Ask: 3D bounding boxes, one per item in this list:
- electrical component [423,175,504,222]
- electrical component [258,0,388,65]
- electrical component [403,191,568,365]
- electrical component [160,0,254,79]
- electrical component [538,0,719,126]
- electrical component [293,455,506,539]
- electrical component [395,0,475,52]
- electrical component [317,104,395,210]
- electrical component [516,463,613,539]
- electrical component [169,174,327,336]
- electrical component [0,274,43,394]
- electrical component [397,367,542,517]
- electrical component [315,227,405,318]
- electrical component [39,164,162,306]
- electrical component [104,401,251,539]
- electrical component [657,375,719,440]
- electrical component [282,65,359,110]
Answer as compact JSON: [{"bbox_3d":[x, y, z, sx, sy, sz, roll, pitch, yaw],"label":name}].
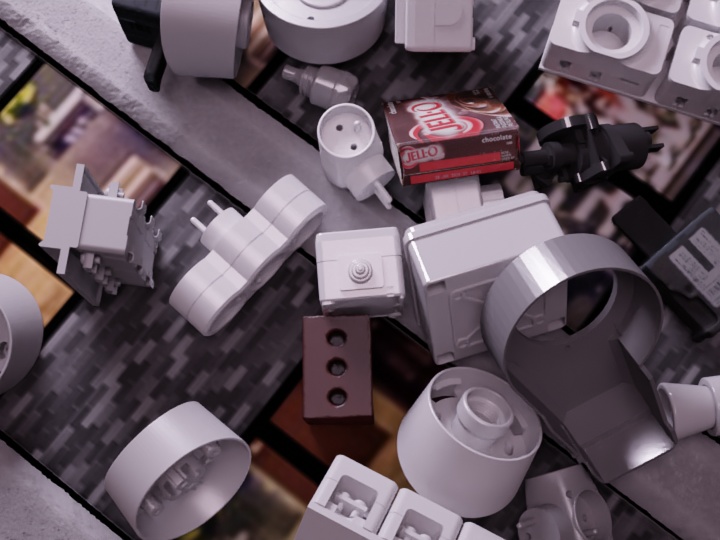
[{"bbox_3d":[0.091,-0.046,0.829,0.077,0.065,0.047,-8,77,-1],"label":"electrical component"},{"bbox_3d":[-0.029,-0.215,0.867,0.108,0.060,0.108,0,61,1],"label":"electrical component"},{"bbox_3d":[0.094,0.007,0.791,0.109,0.108,0.056,-17,52,-3],"label":"electrical component"},{"bbox_3d":[-0.118,-0.200,0.851,0.064,0.099,0.099,9,77,-4],"label":"electrical component"},{"bbox_3d":[0.252,-0.192,0.863,0.186,0.060,0.105,18,78,5],"label":"electrical component"},{"bbox_3d":[0.031,0.204,0.756,0.150,0.089,0.061,26,40,7],"label":"electrical component"},{"bbox_3d":[0.058,-0.208,0.856,0.061,0.096,0.061,1,106,1],"label":"electrical component"},{"bbox_3d":[0.001,-0.081,0.832,0.043,0.077,0.079,-35,79,-7],"label":"electrical component"},{"bbox_3d":[0.141,0.185,0.774,0.079,0.044,0.077,-4,72,-44],"label":"electrical component"},{"bbox_3d":[-0.098,-0.023,0.833,0.074,0.052,0.138,42,81,9],"label":"electrical component"},{"bbox_3d":[-0.300,0.051,0.825,0.099,0.064,0.099,0,91,4],"label":"electrical component"},{"bbox_3d":[0.081,0.121,0.784,0.099,0.064,0.099,16,36,-12],"label":"electrical component"},{"bbox_3d":[0.000,0.000,0.804,0.062,0.096,0.061,-5,77,0],"label":"electrical component"},{"bbox_3d":[-0.188,-0.021,0.798,0.063,0.121,0.078,7,77,-1],"label":"electrical component"},{"bbox_3d":[-0.132,0.145,0.775,0.099,0.099,0.064,-44,74,-9],"label":"electrical component"},{"bbox_3d":[0.255,0.103,0.804,0.055,0.045,0.045,-7,77,-1],"label":"electrical component"},{"bbox_3d":[-0.033,-0.150,0.871,0.061,0.035,0.035,22,78,8],"label":"electrical component"}]
